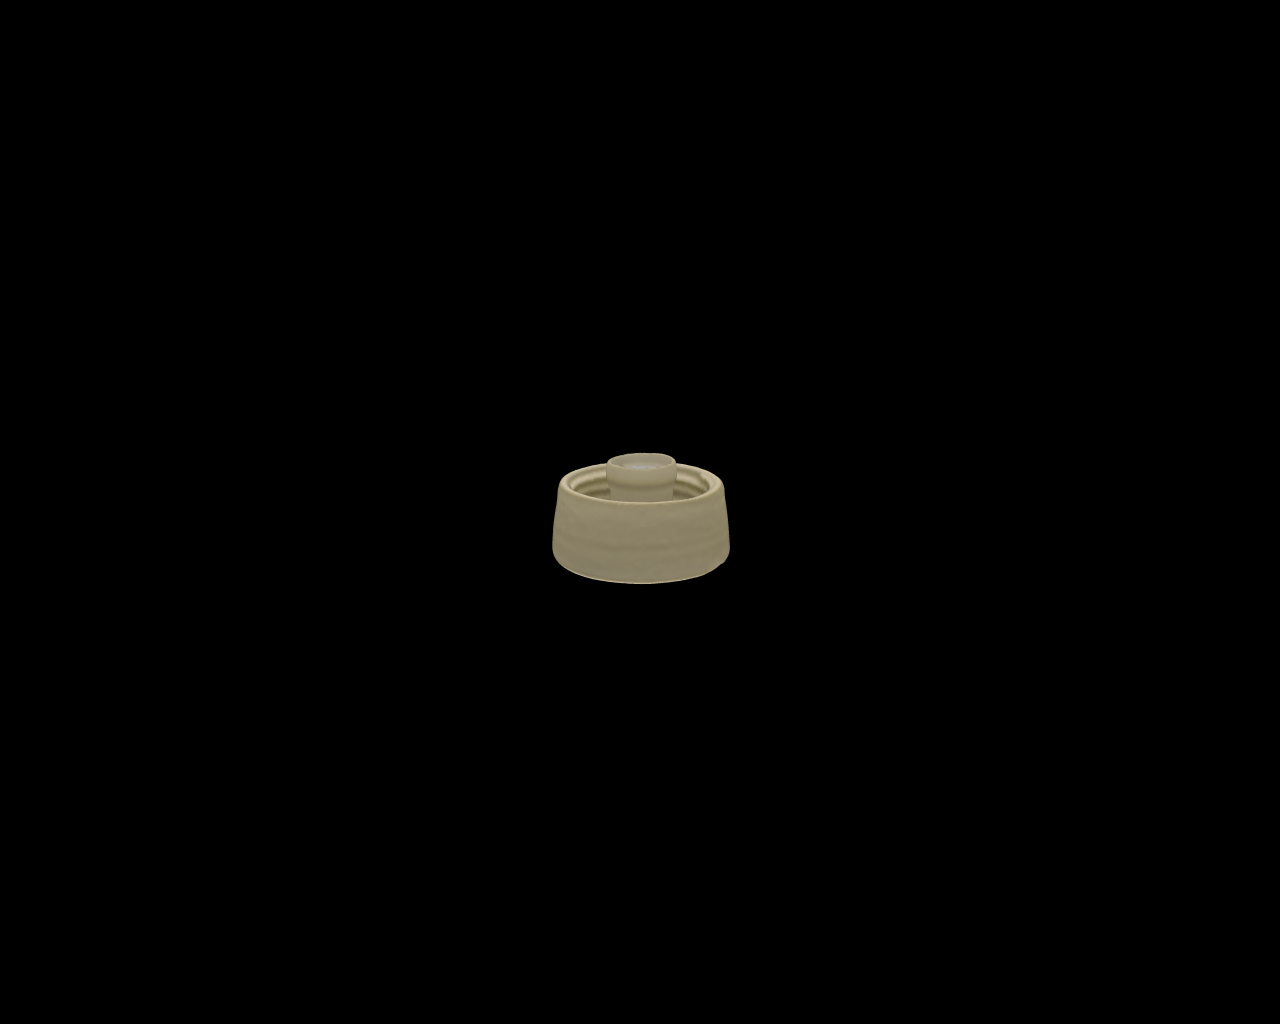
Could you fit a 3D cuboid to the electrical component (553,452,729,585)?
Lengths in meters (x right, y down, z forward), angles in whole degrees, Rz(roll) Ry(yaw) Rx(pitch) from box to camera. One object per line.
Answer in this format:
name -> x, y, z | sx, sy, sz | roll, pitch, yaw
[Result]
electrical component -> 0.001, -0.003, 0.650 | 0.108, 0.060, 0.108 | 0, 16, 0
